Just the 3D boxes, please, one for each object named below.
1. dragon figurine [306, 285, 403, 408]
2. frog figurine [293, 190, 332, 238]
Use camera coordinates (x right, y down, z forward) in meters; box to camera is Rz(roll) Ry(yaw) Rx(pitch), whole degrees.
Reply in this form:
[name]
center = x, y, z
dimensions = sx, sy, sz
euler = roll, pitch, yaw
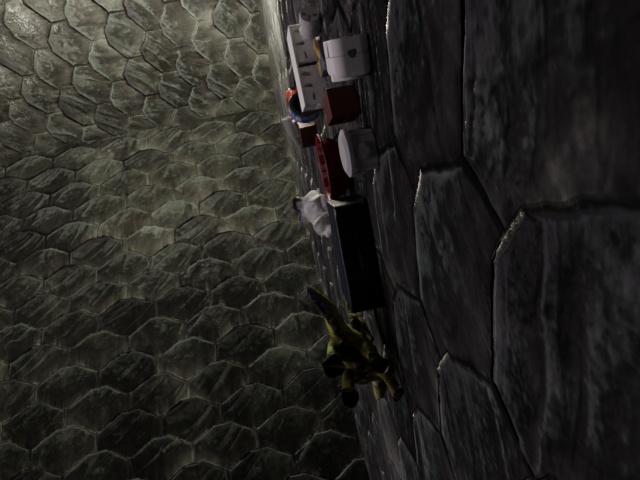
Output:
[dragon figurine]
center = 0.067, 0.208, 1.111
dimensions = 0.247, 0.122, 0.404
euler = -100, -16, -69
[frog figurine]
center = 0.005, -0.083, 1.651
dimensions = 0.161, 0.124, 0.134
euler = 24, 126, 38
